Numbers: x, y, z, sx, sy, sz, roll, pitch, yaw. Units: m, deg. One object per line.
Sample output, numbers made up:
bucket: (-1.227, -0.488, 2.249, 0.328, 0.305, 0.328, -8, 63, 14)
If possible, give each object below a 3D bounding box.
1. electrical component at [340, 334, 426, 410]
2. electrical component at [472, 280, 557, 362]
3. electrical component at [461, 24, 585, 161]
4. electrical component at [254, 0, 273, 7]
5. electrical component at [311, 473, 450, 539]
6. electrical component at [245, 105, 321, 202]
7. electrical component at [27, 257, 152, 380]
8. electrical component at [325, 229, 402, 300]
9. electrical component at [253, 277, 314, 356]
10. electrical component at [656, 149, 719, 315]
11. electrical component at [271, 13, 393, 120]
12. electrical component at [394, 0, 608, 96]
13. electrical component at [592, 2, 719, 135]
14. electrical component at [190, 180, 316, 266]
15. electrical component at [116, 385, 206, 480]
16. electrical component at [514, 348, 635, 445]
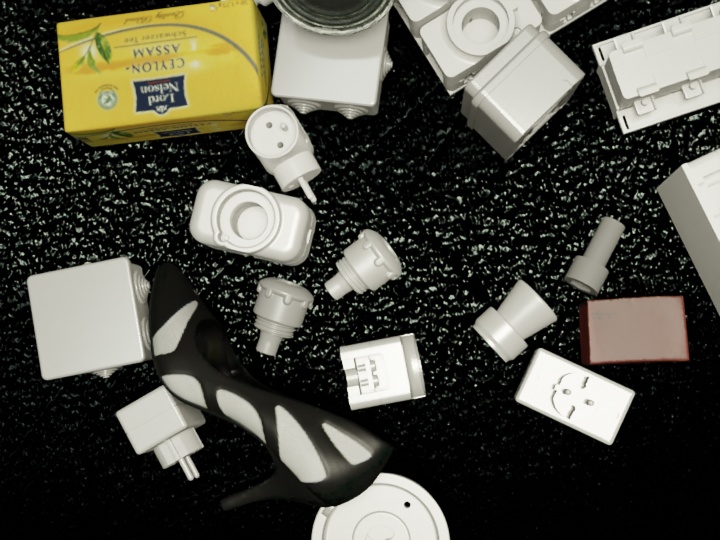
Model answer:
electrical component: (0.020, 0.081, 0.859, 0.056, 0.089, 0.050, -11, 84, 5)
electrical component: (0.125, 0.042, 0.875, 0.055, 0.045, 0.045, -43, 83, 1)
electrical component: (0.126, -0.139, 0.856, 0.078, 0.113, 0.057, -44, 86, 1)
electrical component: (-0.091, -0.245, 0.923, 0.062, 0.048, 0.048, -28, 83, 10)
electrical component: (0.019, 0.214, 0.863, 0.108, 0.060, 0.108, 0, 85, 6)
electrical component: (-0.058, -0.091, 0.889, 0.043, 0.077, 0.079, -30, 84, 3)
electrical component: (-0.224, 0.042, 0.908, 0.100, 0.048, 0.099, -11, 84, 5)
electrical component: (0.000, 0.000, 0.892, 0.062, 0.048, 0.048, -37, 83, 8)
electrical component: (-0.069, 0.040, 0.896, 0.048, 0.048, 0.062, 20, 95, 7)
electrical component: (0.307, -0.001, 0.830, 0.060, 0.105, 0.186, -25, 83, 3)
electrical component: (-0.022, -0.180, 0.907, 0.100, 0.048, 0.099, 7, 86, 6)
electrical component: (0.127, -0.244, 0.892, 0.186, 0.060, 0.105, -31, 83, 2)
electrical component: (0.261, -0.169, 0.870, 0.121, 0.063, 0.078, -18, 83, 4)
electrical component: (-0.090, -0.039, 0.896, 0.095, 0.059, 0.053, 13, 87, 7)
electrical component: (-0.154, 0.138, 0.884, 0.047, 0.066, 0.076, -30, 83, 3)
electrical component: (0.170, 0.100, 0.850, 0.083, 0.076, 0.047, 25, 88, 7)
